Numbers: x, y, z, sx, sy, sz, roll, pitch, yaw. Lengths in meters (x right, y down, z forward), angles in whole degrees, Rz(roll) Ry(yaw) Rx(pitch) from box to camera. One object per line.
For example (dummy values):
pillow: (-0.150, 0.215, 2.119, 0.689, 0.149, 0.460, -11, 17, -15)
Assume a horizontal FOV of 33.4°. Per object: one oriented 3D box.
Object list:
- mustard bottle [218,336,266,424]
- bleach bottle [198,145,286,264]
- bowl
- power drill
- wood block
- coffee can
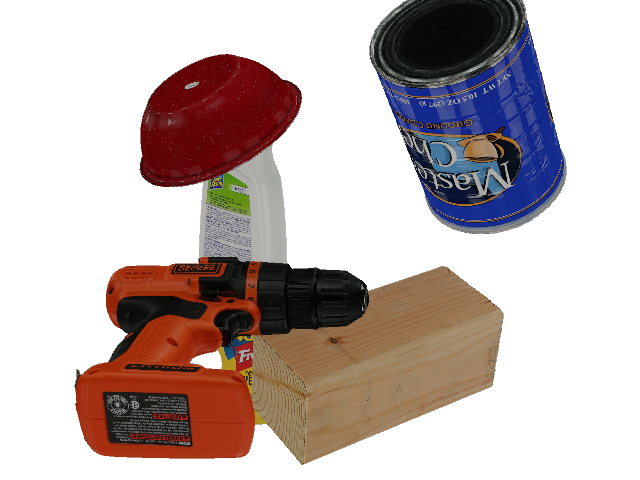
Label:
mustard bottle: (-0.080, 0.129, 1.304, 0.096, 0.192, 0.058, -2, 19, -11)
bleach bottle: (-0.076, -0.031, 1.115, 0.103, 0.251, 0.068, 15, 24, 25)
bowl: (-0.101, -0.117, 0.947, 0.162, 0.055, 0.162, -20, 33, 13)
power drill: (-0.065, 0.067, 0.686, 0.184, 0.057, 0.187, -2, 21, 7)
wood block: (0.050, 0.105, 0.947, 0.205, 0.090, 0.091, -16, 36, -27)
coffee can: (0.102, -0.088, 0.721, 0.103, 0.102, 0.140, 0, -40, 26)
